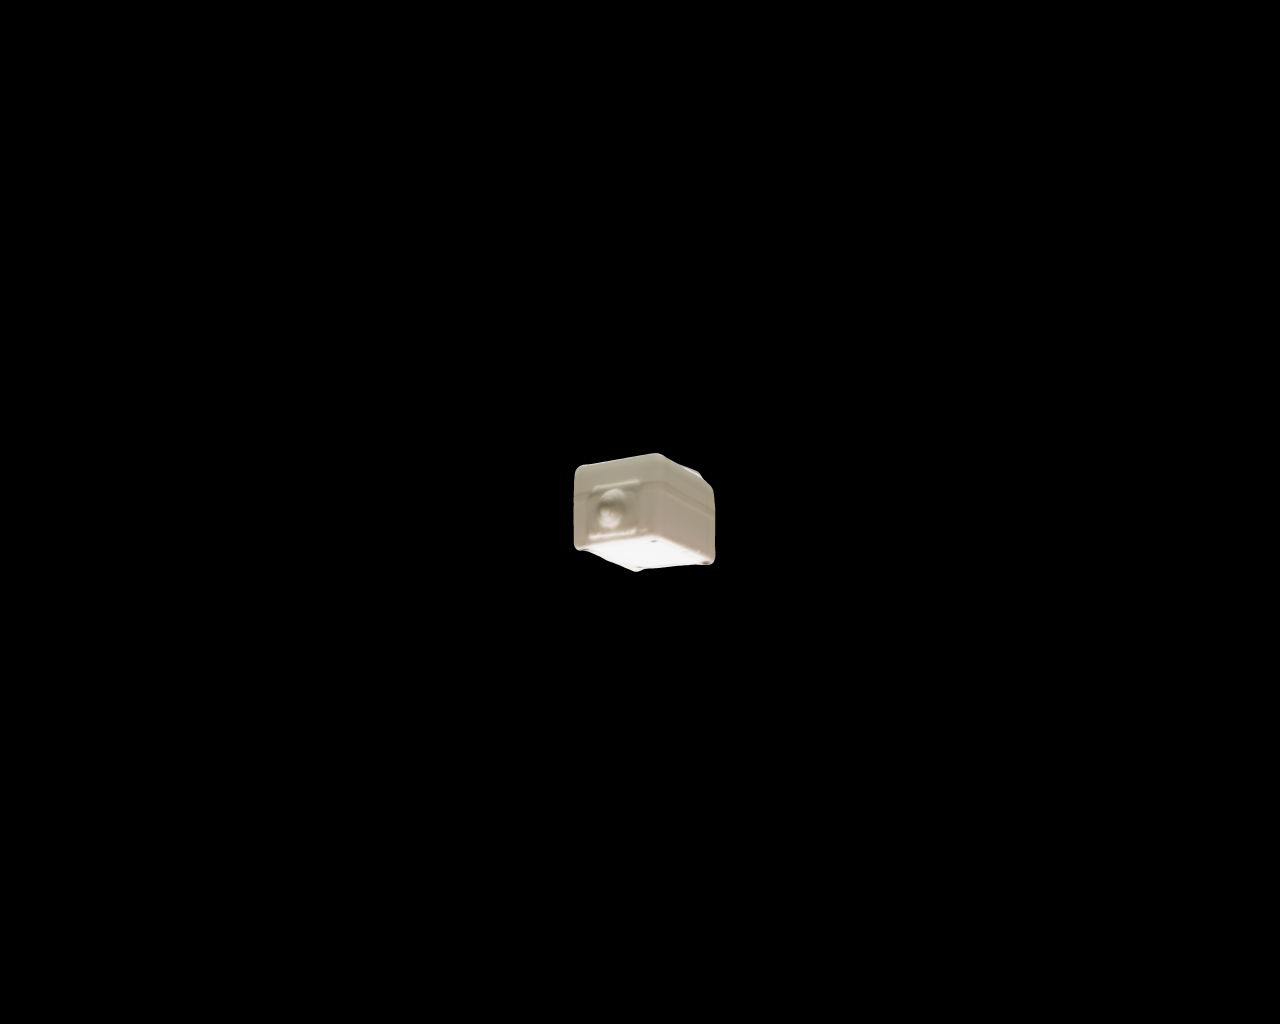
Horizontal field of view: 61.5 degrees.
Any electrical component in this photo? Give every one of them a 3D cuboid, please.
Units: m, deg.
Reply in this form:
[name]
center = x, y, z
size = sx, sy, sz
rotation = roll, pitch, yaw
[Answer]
[electrical component]
center = 0.001, -0.003, 0.650
size = 0.062, 0.061, 0.096
rotation = -8, -18, 27
